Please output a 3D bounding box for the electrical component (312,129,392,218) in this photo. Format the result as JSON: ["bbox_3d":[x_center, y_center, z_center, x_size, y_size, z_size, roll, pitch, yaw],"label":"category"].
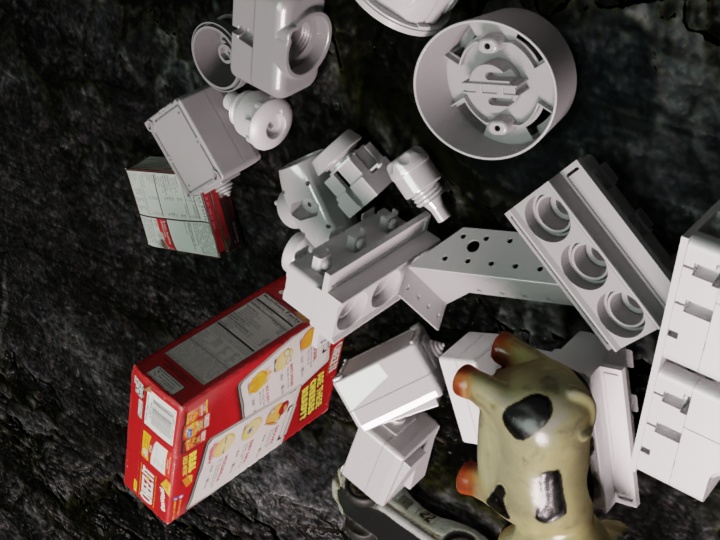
[{"bbox_3d":[-0.006,-0.081,0.881,0.055,0.048,0.066,48,140,-4],"label":"electrical component"}]

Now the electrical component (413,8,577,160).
[{"bbox_3d":[0.095,-0.128,0.737,0.099,0.064,0.099,24,131,31],"label":"electrical component"}]

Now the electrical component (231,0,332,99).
[{"bbox_3d":[-0.062,-0.189,0.855,0.059,0.054,0.095,31,134,26],"label":"electrical component"}]

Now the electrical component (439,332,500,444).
[{"bbox_3d":[0.117,0.099,0.882,0.076,0.047,0.083,2,117,43],"label":"electrical component"}]

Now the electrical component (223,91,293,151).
[{"bbox_3d":[-0.093,-0.135,0.929,0.062,0.048,0.048,34,136,33],"label":"electrical component"}]

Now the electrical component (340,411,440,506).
[{"bbox_3d":[0.032,0.164,0.995,0.061,0.062,0.096,37,137,19],"label":"electrical component"}]

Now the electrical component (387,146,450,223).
[{"bbox_3d":[0.050,-0.065,0.846,0.035,0.035,0.061,-29,97,49],"label":"electrical component"}]

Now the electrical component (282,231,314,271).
[{"bbox_3d":[-0.041,-0.009,0.968,0.046,0.040,0.040,24,131,24],"label":"electrical component"}]

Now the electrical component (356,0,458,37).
[{"bbox_3d":[0.034,-0.203,0.735,0.080,0.080,0.051,47,134,10],"label":"electrical component"}]

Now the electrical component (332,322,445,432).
[{"bbox_3d":[0.035,0.093,0.927,0.096,0.061,0.061,-27,97,14],"label":"electrical component"}]

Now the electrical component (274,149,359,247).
[{"bbox_3d":[-0.046,-0.057,0.935,0.079,0.043,0.077,-13,107,47],"label":"electrical component"}]

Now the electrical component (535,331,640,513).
[{"bbox_3d":[0.177,0.113,0.821,0.079,0.063,0.121,10,122,40],"label":"electrical component"}]

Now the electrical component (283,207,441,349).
[{"bbox_3d":[0.000,0.000,0.870,0.063,0.121,0.078,36,136,25],"label":"electrical component"}]

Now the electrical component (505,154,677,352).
[{"bbox_3d":[0.169,-0.015,0.743,0.121,0.063,0.079,53,140,2],"label":"electrical component"}]

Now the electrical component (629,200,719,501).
[{"bbox_3d":[0.238,0.045,0.685,0.060,0.105,0.186,25,131,30],"label":"electrical component"}]

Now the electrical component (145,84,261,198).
[{"bbox_3d":[-0.135,-0.113,0.971,0.062,0.061,0.096,-21,100,49],"label":"electrical component"}]
